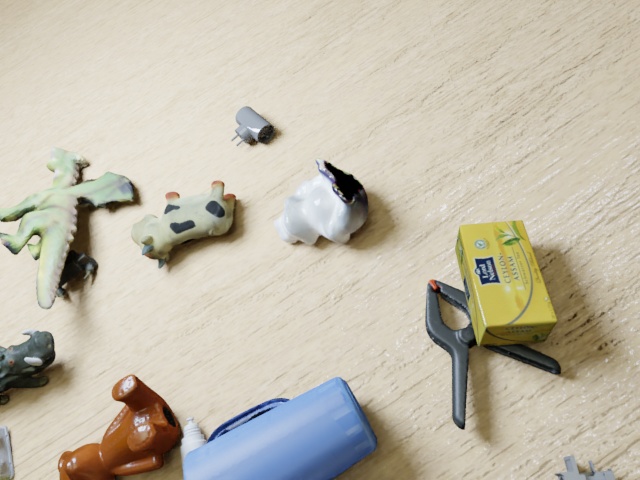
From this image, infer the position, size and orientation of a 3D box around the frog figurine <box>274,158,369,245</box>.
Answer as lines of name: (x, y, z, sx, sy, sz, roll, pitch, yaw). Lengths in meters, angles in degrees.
frog figurine: (0.003, -0.045, 0.886, 0.139, 0.123, 0.157, 49, 121, 22)

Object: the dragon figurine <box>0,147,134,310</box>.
dragon figurine: (-0.482, -0.057, 1.010, 0.244, 0.119, 0.417, -35, 53, -13)
